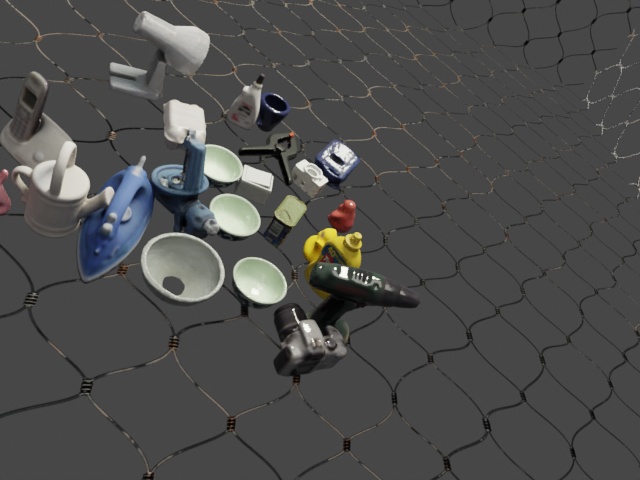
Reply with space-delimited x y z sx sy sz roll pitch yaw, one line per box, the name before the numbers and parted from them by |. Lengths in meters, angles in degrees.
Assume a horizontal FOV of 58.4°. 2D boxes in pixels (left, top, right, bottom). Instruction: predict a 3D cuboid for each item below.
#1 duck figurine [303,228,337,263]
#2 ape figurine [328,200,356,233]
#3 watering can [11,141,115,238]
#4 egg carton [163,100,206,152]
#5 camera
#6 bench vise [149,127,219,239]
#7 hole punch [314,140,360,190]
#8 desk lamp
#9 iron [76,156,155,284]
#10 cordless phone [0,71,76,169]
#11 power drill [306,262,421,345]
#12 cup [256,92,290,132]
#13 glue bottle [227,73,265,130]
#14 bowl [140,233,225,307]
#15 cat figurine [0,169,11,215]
duck figurine | 0.013 0.005 1.396 0.077 0.086 0.105 42 40 7
ape figurine | 0.065 -0.069 1.499 0.078 0.092 0.076 3 50 -33
watering can | -0.475 -0.100 1.066 0.173 0.194 0.100 4 50 -33
egg carton | -0.341 -0.284 1.435 0.107 0.069 0.150 9 47 -29
camera | -0.029 0.194 1.174 0.144 0.100 0.136 0 52 -36
bench vise | -0.263 -0.116 1.211 0.207 0.219 0.122 40 40 4
hole punch | 0.045 -0.215 1.626 0.108 0.091 0.101 40 40 4
desk lamp | -0.406 -0.462 1.447 0.204 0.213 0.117 7 48 -30
iron | -0.394 -0.048 1.114 0.119 0.141 0.258 23 42 -15
cordless phone | -0.551 -0.227 1.139 0.147 0.185 0.094 40 40 4
power drill | 0.067 0.136 1.214 0.230 0.208 0.075 24 41 -15
cup | -0.154 -0.359 1.620 0.118 0.095 0.091 20 43 -19
glue bottle | -0.189 -0.382 1.555 0.078 0.173 0.037 23 42 -15
bowl | -0.279 0.070 1.135 0.168 0.074 0.167 20 43 -19
cat figurine | -0.618 -0.096 1.018 0.128 0.117 0.067 -22 66 -46
